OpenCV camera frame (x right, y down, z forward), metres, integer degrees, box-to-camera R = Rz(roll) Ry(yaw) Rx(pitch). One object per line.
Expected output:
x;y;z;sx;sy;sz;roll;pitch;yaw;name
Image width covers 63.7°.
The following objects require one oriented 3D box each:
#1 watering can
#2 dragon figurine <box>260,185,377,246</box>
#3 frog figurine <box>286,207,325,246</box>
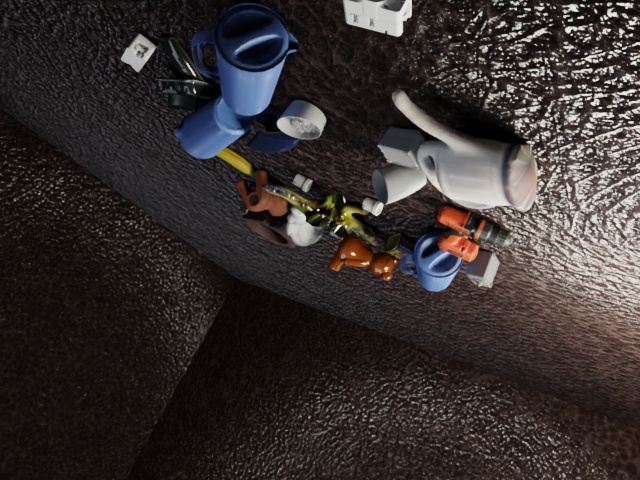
0.273;-0.150;0.947;0.225;0.105;0.342;12;158;38;watering can
0.005;-0.080;1.594;0.409;0.123;0.242;24;173;-7;dragon figurine
-0.049;-0.054;1.762;0.137;0.125;0.156;-4;155;-8;frog figurine
